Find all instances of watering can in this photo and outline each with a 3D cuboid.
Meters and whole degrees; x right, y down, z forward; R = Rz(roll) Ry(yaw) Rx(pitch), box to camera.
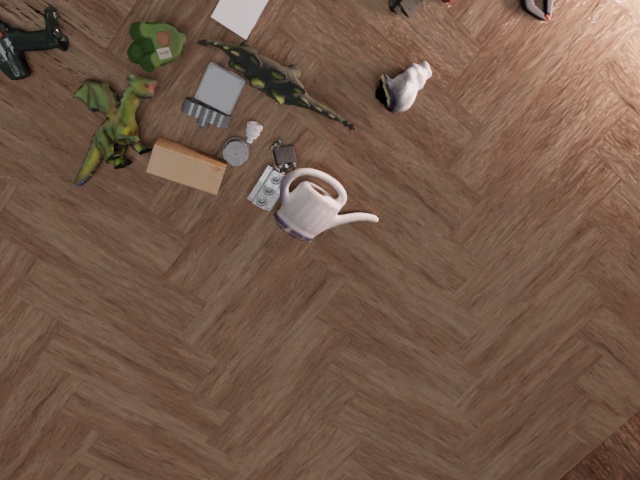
[{"bbox_3d":[0.005,-0.080,1.587,0.344,0.106,0.222,33,108,-29],"label":"watering can"}]

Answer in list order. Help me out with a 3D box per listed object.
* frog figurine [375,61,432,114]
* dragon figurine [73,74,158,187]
[{"bbox_3d":[0.250,-0.433,1.467,0.160,0.125,0.134,-17,146,-8],"label":"frog figurine"},{"bbox_3d":[-0.602,-0.327,1.440,0.407,0.123,0.242,-22,92,22],"label":"dragon figurine"}]
